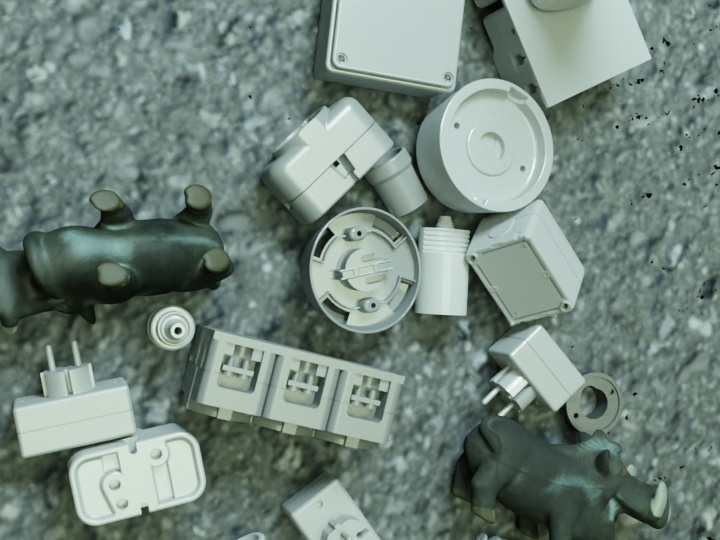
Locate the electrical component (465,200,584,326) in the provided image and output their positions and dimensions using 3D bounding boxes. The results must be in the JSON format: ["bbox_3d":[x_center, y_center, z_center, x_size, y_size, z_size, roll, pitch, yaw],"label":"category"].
[{"bbox_3d":[0.142,-0.003,0.891,0.096,0.062,0.061,54,39,-23],"label":"electrical component"}]

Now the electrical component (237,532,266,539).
[{"bbox_3d":[-0.083,0.242,0.846,0.045,0.045,0.055,-31,100,-14],"label":"electrical component"}]

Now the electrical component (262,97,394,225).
[{"bbox_3d":[-0.029,-0.090,0.855,0.095,0.054,0.059,-45,102,-12],"label":"electrical component"}]

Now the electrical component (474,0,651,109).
[{"bbox_3d":[0.153,-0.239,0.905,0.105,0.060,0.186,-26,98,-15],"label":"electrical component"}]

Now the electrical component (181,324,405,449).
[{"bbox_3d":[-0.055,0.091,0.830,0.150,0.089,0.061,15,86,-16],"label":"electrical component"}]

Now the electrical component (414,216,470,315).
[{"bbox_3d":[0.069,-0.004,0.891,0.043,0.043,0.081,3,89,-17],"label":"electrical component"}]

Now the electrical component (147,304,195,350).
[{"bbox_3d":[-0.142,0.044,0.817,0.035,0.061,0.035,0,91,-17],"label":"electrical component"}]

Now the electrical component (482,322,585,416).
[{"bbox_3d":[0.136,0.094,0.910,0.077,0.047,0.065,-42,102,-12],"label":"electrical component"}]

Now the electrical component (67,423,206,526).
[{"bbox_3d":[-0.170,0.152,0.811,0.095,0.059,0.053,-12,94,-16],"label":"electrical component"}]

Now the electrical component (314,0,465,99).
[{"bbox_3d":[0.025,-0.201,0.869,0.109,0.056,0.108,7,89,-17],"label":"electrical component"}]

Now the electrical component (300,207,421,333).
[{"bbox_3d":[0.000,0.000,0.859,0.099,0.064,0.099,0,90,-17],"label":"electrical component"}]

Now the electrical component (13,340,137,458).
[{"bbox_3d":[-0.216,0.091,0.803,0.083,0.047,0.075,-11,95,-16],"label":"electrical component"}]

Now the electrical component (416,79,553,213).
[{"bbox_3d":[0.098,-0.098,0.887,0.108,0.060,0.108,2,85,-26],"label":"electrical component"}]

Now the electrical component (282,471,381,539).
[{"bbox_3d":[-0.013,0.211,0.851,0.047,0.076,0.083,-36,100,-13],"label":"electrical component"}]

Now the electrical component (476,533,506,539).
[{"bbox_3d":[0.130,0.250,0.913,0.078,0.040,0.040,40,80,-13],"label":"electrical component"}]

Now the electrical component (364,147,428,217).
[{"bbox_3d":[0.030,-0.071,0.881,0.040,0.040,0.046,-34,105,-14],"label":"electrical component"}]
